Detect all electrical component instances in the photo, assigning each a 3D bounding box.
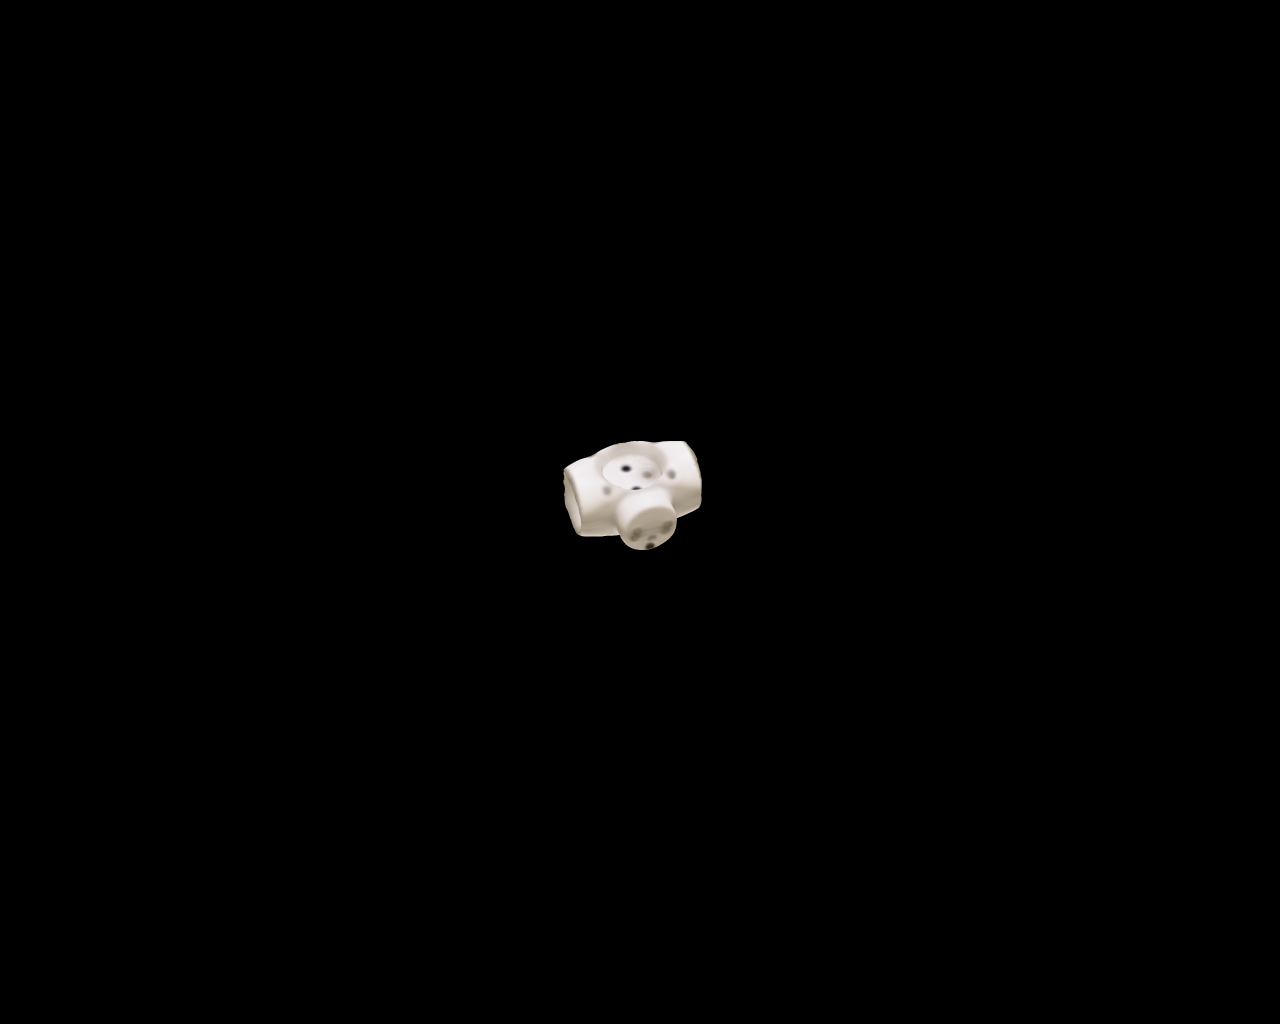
[{"bbox_3d":[0.001,-0.003,0.650,0.077,0.044,0.079,-13,47,-12],"label":"electrical component"}]
